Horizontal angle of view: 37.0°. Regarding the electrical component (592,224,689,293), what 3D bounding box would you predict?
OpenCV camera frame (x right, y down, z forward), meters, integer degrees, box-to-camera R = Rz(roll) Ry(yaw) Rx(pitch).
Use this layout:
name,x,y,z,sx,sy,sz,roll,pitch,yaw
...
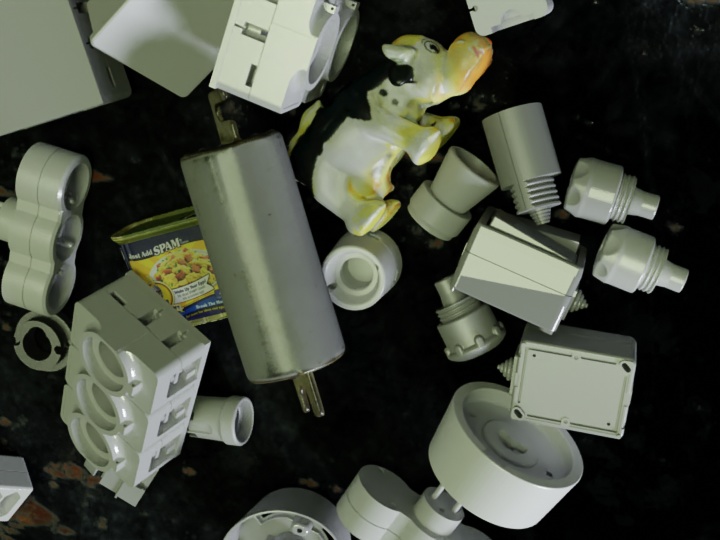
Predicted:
name,x,y,z,sx,sy,sz,roll,pitch,yaw
electrical component,0.199,-0.004,0.758,0.062,0.043,0.043,22,110,7

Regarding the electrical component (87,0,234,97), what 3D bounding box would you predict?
name,x,y,z,sx,sy,sz,roll,pitch,yaw
electrical component,-0.135,-0.185,0.768,0.100,0.100,0.048,-40,48,22

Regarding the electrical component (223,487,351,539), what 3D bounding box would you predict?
name,x,y,z,sx,sy,sz,roll,pitch,yaw
electrical component,-0.058,0.230,0.881,0.099,0.064,0.099,4,107,14

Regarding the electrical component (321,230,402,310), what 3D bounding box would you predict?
name,x,y,z,sx,sy,sz,roll,pitch,yaw
electrical component,0.000,0.000,0.809,0.055,0.047,0.055,4,107,14

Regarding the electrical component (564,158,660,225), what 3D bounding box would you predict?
name,x,y,z,sx,sy,sz,roll,pitch,yaw
electrical component,0.176,-0.052,0.750,0.062,0.043,0.043,17,109,8

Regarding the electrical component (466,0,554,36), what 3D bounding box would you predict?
name,x,y,z,sx,sy,sz,roll,pitch,yaw
electrical component,0.093,-0.208,0.720,0.050,0.055,0.089,-15,101,18

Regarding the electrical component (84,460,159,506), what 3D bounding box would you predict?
name,x,y,z,sx,sy,sz,roll,pitch,yaw
electrical component,-0.199,0.161,0.909,0.055,0.048,0.066,32,111,-4

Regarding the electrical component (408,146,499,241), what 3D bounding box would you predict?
name,x,y,z,sx,sy,sz,roll,pitch,yaw
electrical component,0.067,-0.055,0.777,0.045,0.045,0.055,39,112,1

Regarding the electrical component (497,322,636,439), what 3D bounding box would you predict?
name,x,y,z,sx,sy,sz,roll,pitch,yaw
electrical component,0.149,0.076,0.784,0.096,0.061,0.061,9,108,12

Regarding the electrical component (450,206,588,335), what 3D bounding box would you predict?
name,x,y,z,sx,sy,sz,roll,pitch,yaw
electrical component,0.122,-0.002,0.769,0.096,0.061,0.061,24,110,7

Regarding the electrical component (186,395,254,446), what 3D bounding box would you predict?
name,x,y,z,sx,sy,sz,roll,pitch,yaw
electrical component,-0.116,0.121,0.879,0.046,0.040,0.040,3,106,19

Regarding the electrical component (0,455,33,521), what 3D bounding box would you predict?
name,x,y,z,sx,sy,sz,roll,pitch,yaw
electrical component,-0.342,0.174,0.940,0.047,0.083,0.075,-49,51,21

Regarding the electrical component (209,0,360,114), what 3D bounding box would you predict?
name,x,y,z,sx,sy,sz,roll,pitch,yaw
electrical component,-0.030,-0.206,0.726,0.060,0.105,0.186,23,110,7

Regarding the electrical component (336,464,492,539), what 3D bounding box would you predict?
name,x,y,z,sx,sy,sz,roll,pitch,yaw
electrical component,0.057,0.197,0.848,0.138,0.052,0.073,33,111,3

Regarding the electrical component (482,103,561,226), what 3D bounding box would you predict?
name,x,y,z,sx,sy,sz,roll,pitch,yaw
electrical component,0.117,-0.071,0.750,0.043,0.043,0.081,-17,86,18

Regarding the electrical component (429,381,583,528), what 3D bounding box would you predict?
name,x,y,z,sx,sy,sz,roll,pitch,yaw
electrical component,0.102,0.141,0.794,0.108,0.108,0.060,32,117,4

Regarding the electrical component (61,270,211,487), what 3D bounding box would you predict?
name,x,y,z,sx,sy,sz,roll,pitch,yaw
electrical component,-0.181,0.089,0.834,0.089,0.062,0.150,39,136,18

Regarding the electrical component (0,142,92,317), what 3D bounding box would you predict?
name,x,y,z,sx,sy,sz,roll,pitch,yaw
electrical component,-0.268,-0.036,0.866,0.074,0.052,0.138,17,109,9

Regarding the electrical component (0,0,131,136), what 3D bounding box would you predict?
name,x,y,z,sx,sy,sz,roll,pitch,yaw
electrical component,-0.255,-0.205,0.810,0.105,0.060,0.186,-13,102,18

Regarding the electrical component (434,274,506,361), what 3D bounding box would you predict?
name,x,y,z,sx,sy,sz,roll,pitch,yaw
electrical component,0.077,0.034,0.801,0.048,0.048,0.062,-26,91,20
